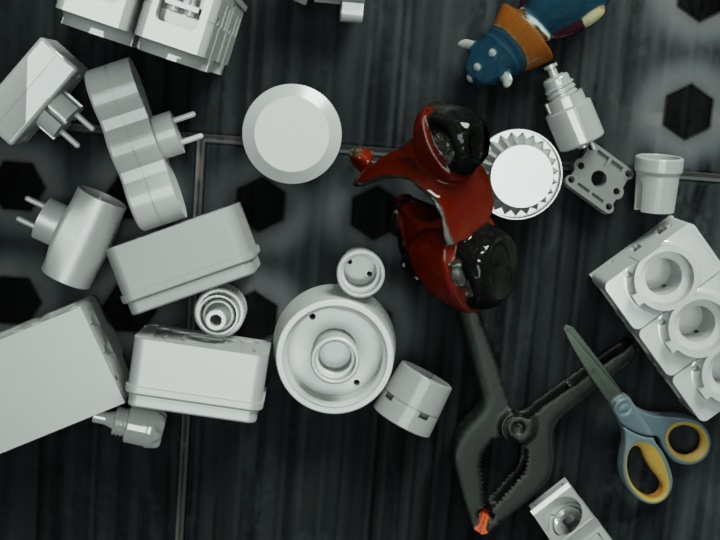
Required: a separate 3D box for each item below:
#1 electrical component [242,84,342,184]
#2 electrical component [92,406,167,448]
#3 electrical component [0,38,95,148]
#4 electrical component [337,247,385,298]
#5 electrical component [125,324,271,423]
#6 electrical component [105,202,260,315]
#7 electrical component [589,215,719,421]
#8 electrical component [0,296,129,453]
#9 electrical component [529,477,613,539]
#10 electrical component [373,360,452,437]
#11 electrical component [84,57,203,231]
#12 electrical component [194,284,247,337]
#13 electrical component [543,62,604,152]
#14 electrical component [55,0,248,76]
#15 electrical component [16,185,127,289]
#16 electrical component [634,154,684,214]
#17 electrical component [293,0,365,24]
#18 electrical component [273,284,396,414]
[{"bbox_3d":[-0.056,-0.113,0.888,0.080,0.051,0.080,0,99,-2],"label":"electrical component"},{"bbox_3d":[-0.200,0.132,0.929,0.061,0.035,0.035,14,98,-8],"label":"electrical component"},{"bbox_3d":[-0.253,-0.133,0.880,0.076,0.047,0.083,42,96,-7],"label":"electrical component"},{"bbox_3d":[0.000,0.000,0.910,0.040,0.046,0.040,0,99,-2],"label":"electrical component"},{"bbox_3d":[-0.134,0.086,0.904,0.113,0.078,0.057,9,96,-3],"label":"electrical component"},{"bbox_3d":[-0.143,-0.010,0.888,0.113,0.078,0.057,-19,96,1],"label":"electrical component"},{"bbox_3d":[0.281,0.041,0.918,0.089,0.061,0.150,-37,98,4],"label":"electrical component"},{"bbox_3d":[-0.279,0.092,0.908,0.150,0.061,0.089,-22,99,2],"label":"electrical component"},{"bbox_3d":[0.189,0.227,0.940,0.042,0.081,0.064,-40,127,6],"label":"electrical component"},{"bbox_3d":[0.047,0.110,0.926,0.055,0.055,0.047,28,94,-6],"label":"electrical component"},{"bbox_3d":[-0.167,-0.108,0.884,0.074,0.052,0.138,-19,99,-2],"label":"electrical component"},{"bbox_3d":[-0.118,0.036,0.904,0.043,0.062,0.043,0,99,-2],"label":"electrical component"},{"bbox_3d":[0.173,-0.135,0.897,0.040,0.040,0.078,-24,99,2],"label":"electrical component"},{"bbox_3d":[-0.150,-0.192,0.804,0.105,0.186,0.060,18,98,-5],"label":"electrical component"},{"bbox_3d":[-0.247,-0.035,0.898,0.079,0.043,0.077,26,97,-5],"label":"electrical component"},{"bbox_3d":[0.251,-0.073,0.911,0.040,0.040,0.046,2,104,-2],"label":"electrical component"},{"bbox_3d":[-0.024,-0.241,0.866,0.057,0.058,0.078,4,99,-6],"label":"electrical component"},{"bbox_3d":[-0.021,0.070,0.914,0.108,0.060,0.108,0,99,-2],"label":"electrical component"}]
